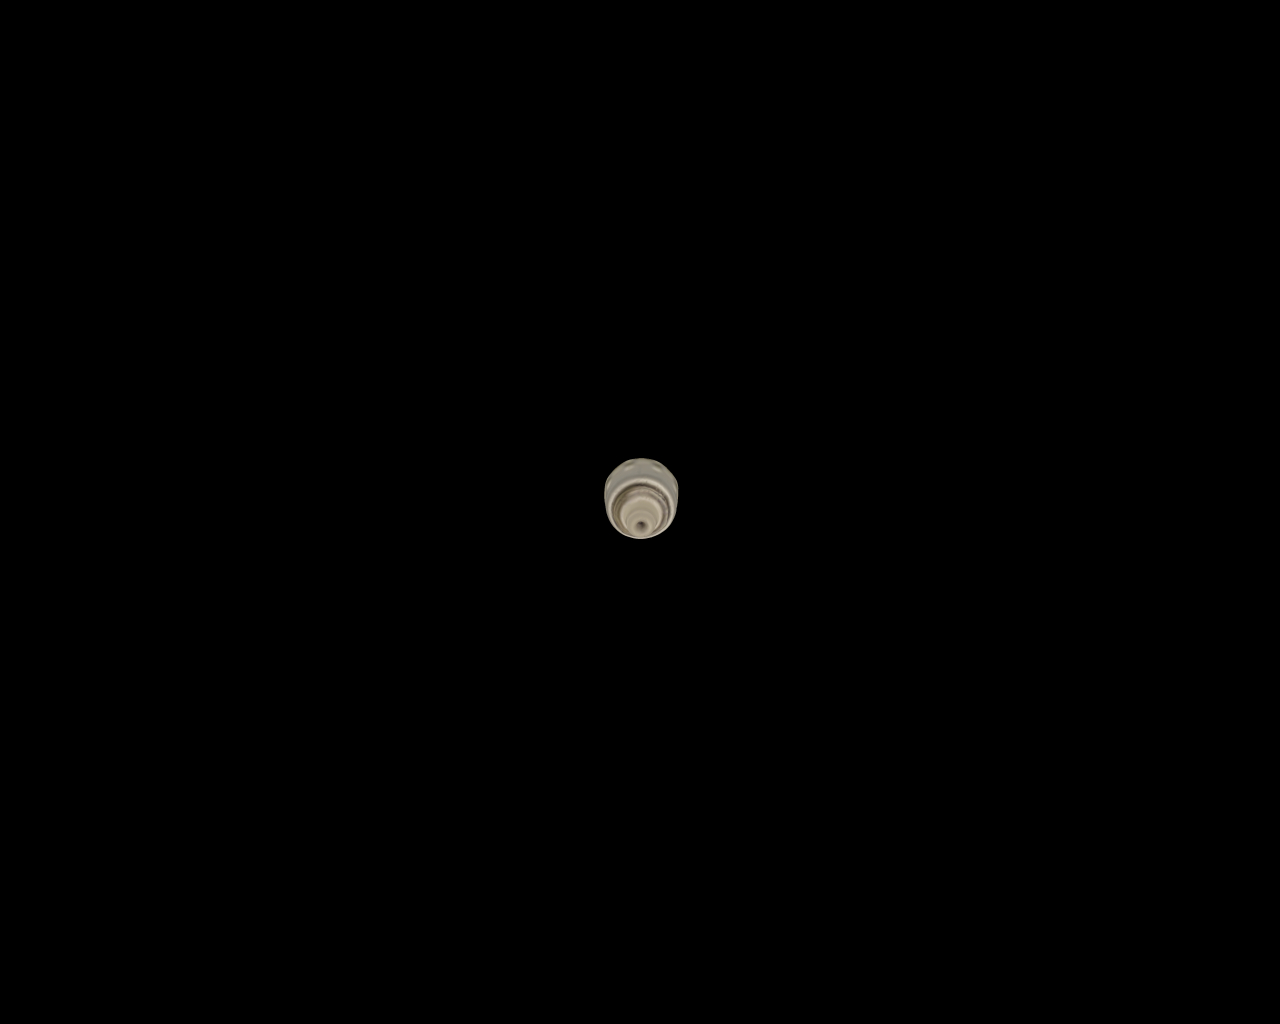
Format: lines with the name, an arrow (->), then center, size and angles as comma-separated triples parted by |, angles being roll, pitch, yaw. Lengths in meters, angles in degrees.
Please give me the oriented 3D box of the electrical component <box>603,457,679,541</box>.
electrical component -> 0.001, -0.003, 0.650 | 0.048, 0.048, 0.062 | 0, 23, 0
